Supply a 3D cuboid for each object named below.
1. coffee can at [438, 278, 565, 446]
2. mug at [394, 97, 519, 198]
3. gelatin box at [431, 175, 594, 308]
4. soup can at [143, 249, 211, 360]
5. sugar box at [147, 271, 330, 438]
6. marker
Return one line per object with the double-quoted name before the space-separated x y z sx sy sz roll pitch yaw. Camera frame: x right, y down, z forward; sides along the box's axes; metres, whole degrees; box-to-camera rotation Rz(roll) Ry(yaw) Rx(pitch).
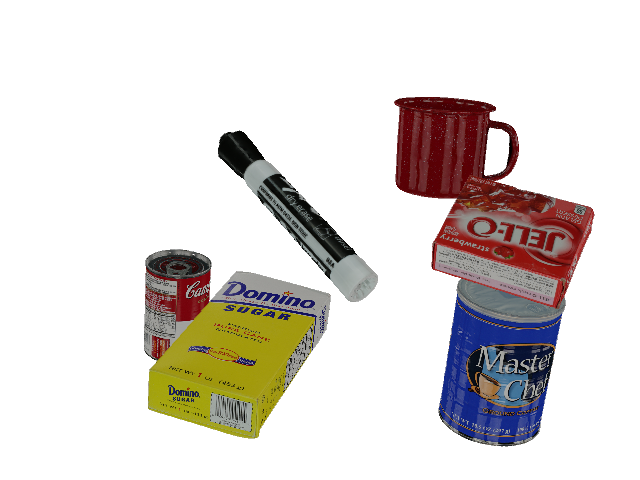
"coffee can" 0.175 0.113 1.039 0.103 0.140 0.103 5 23 -2
"mug" 0.123 -0.085 0.982 0.117 0.081 0.093 6 15 13
"gelatin box" 0.127 -0.001 0.703 0.089 0.030 0.073 17 47 18
"soup can" -0.150 0.069 1.113 0.068 0.102 0.068 5 21 -2
"sugar box" -0.062 0.088 0.883 0.093 0.048 0.176 14 31 13
"marker" -0.015 -0.016 0.542 0.020 0.020 0.121 0 40 -51
